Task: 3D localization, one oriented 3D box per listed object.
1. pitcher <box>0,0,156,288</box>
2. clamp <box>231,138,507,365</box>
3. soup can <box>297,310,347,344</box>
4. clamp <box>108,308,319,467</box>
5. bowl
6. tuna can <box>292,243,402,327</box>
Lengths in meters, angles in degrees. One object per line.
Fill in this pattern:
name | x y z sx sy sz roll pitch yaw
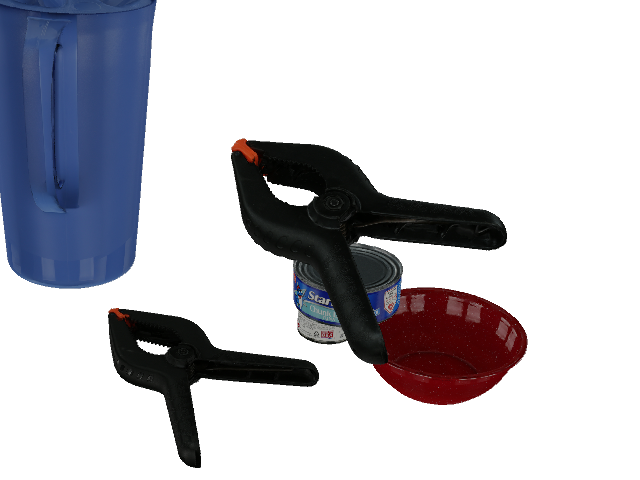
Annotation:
pitcher | -0.204 -0.083 0.862 0.145 0.243 0.148 25 31 38
clamp | 0.007 -0.002 0.616 0.172 0.039 0.120 25 51 24
soup can | 0.010 0.058 1.207 0.068 0.102 0.068 4 25 -2
clamp | -0.117 0.116 0.996 0.164 0.036 0.210 -23 42 -37
bowl | 0.110 0.106 1.004 0.162 0.055 0.162 2 27 -1
tuna can | 0.021 0.034 0.836 0.086 0.034 0.086 1 25 -1
